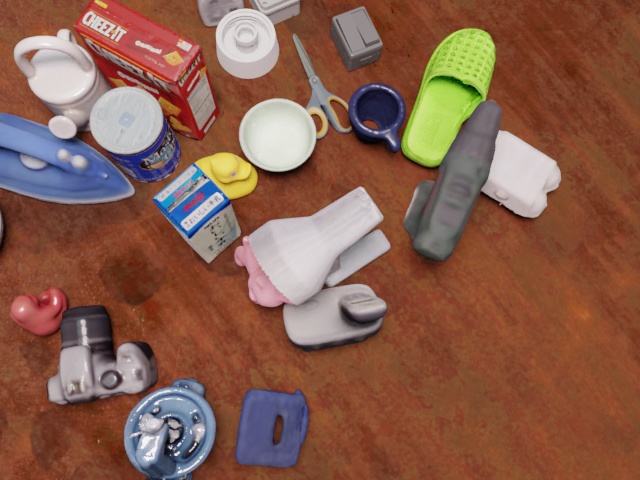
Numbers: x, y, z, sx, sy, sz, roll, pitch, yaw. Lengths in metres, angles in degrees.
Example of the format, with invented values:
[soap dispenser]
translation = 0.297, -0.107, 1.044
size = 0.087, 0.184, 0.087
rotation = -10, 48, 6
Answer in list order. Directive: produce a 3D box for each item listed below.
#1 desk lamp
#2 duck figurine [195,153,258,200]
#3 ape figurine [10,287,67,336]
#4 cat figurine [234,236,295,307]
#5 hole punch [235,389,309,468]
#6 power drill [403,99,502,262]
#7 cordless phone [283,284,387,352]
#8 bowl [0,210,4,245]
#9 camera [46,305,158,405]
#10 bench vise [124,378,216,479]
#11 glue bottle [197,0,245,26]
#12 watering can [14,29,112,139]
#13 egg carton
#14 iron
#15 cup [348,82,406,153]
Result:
[desk lamp]
translation = 0.008, 0.003, 0.827
size = 0.203, 0.213, 0.118
rotation = -33, 82, -9
[duck figurine]
translation = -0.153, -0.110, 0.906
size = 0.104, 0.086, 0.077
rotation = 8, 78, -1
[ape figurine]
translation = -0.421, 0.103, 0.844
size = 0.078, 0.092, 0.076
rotation = -7, 79, -4
[cat figurine]
translation = -0.085, 0.051, 0.861
size = 0.067, 0.117, 0.128
rotation = -25, 81, -8
[hole punch]
translation = -0.068, 0.270, 0.830
size = 0.101, 0.091, 0.109
rotation = 8, 78, -1
[power drill]
translation = 0.190, -0.072, 0.855
size = 0.075, 0.208, 0.230
rotation = 21, 78, 2
[cordless phone]
translation = 0.022, 0.107, 0.821
size = 0.147, 0.185, 0.094
rotation = -14, 79, -6
[bowl]
translation = -0.554, -0.011, 0.869
size = 0.167, 0.074, 0.167
rotation = 1, 78, -3
[camera]
translation = -0.323, 0.163, 0.833
size = 0.143, 0.101, 0.137
rotation = -9, 79, -5
[bench vise]
translation = -0.197, 0.292, 0.753
size = 0.121, 0.219, 0.207
rotation = -6, 79, -4
[glue bottle]
translation = -0.165, -0.410, 0.922
size = 0.078, 0.173, 0.037
rotation = -12, 79, -5
[watering can]
translation = -0.382, -0.239, 0.864
size = 0.101, 0.194, 0.173
rotation = -28, 81, -8
[egg carton]
translation = 0.313, -0.109, 0.940
size = 0.150, 0.069, 0.107
rotation = 32, 79, 4
[iron]
translation = -0.419, -0.129, 0.867
size = 0.258, 0.141, 0.119
rotation = 16, 78, 0
[cup]
translation = 0.094, -0.183, 0.930
size = 0.092, 0.095, 0.118
rotation = -27, 81, -8
